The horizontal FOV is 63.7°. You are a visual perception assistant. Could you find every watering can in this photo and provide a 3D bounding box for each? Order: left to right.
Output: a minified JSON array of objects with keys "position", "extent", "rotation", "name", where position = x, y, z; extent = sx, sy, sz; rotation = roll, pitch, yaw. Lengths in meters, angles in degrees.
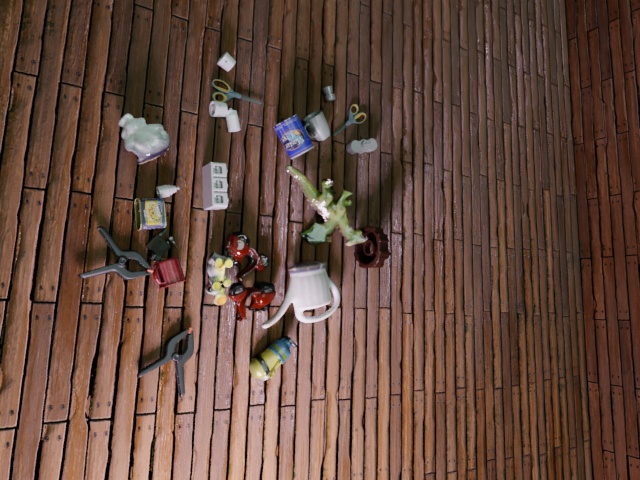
[{"position":[-0.068,0.193,1.867],"extent":[0.349,0.103,0.225],"rotation":[-7,85,-37],"name":"watering can"}]

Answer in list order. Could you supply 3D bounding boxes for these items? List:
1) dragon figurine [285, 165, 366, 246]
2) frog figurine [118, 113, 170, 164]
[{"position":[0.006,-0.100,1.977],"extent":[0.408,0.122,0.245],"rotation":[24,79,-18],"name":"dragon figurine"},{"position":[-0.562,-0.334,1.640],"extent":[0.138,0.124,0.157],"rotation":[-30,112,-12],"name":"frog figurine"}]
